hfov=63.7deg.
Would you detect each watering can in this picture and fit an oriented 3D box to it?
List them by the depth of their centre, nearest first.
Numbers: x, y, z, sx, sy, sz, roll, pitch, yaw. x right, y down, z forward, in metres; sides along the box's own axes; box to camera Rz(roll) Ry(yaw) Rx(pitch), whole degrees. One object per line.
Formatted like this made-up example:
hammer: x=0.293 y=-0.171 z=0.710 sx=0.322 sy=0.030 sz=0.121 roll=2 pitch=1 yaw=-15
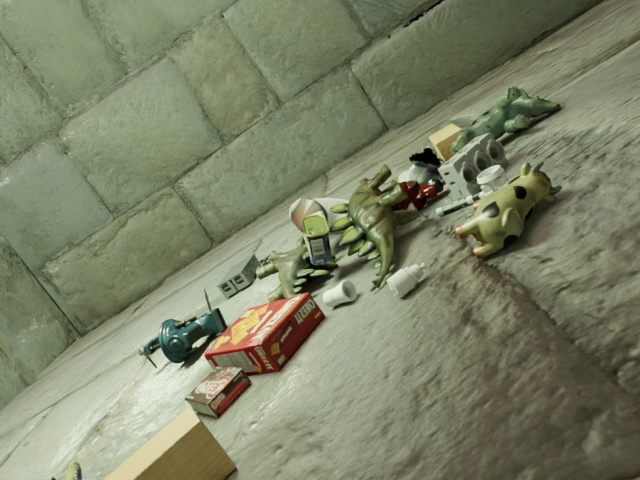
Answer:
watering can: x=0.005 y=-0.077 z=1.522 sx=0.225 sy=0.103 sz=0.349 roll=-2 pitch=13 yaw=-40

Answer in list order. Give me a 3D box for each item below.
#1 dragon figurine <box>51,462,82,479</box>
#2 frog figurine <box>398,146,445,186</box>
dragon figurine: x=-0.421 y=0.473 z=0.689 sx=0.245 sy=0.121 sz=0.409 roll=-46 pitch=13 yaw=-17
frog figurine: x=0.287 y=-0.174 z=1.471 sx=0.140 sy=0.123 sz=0.155 roll=-56 pitch=-13 yaw=-44
